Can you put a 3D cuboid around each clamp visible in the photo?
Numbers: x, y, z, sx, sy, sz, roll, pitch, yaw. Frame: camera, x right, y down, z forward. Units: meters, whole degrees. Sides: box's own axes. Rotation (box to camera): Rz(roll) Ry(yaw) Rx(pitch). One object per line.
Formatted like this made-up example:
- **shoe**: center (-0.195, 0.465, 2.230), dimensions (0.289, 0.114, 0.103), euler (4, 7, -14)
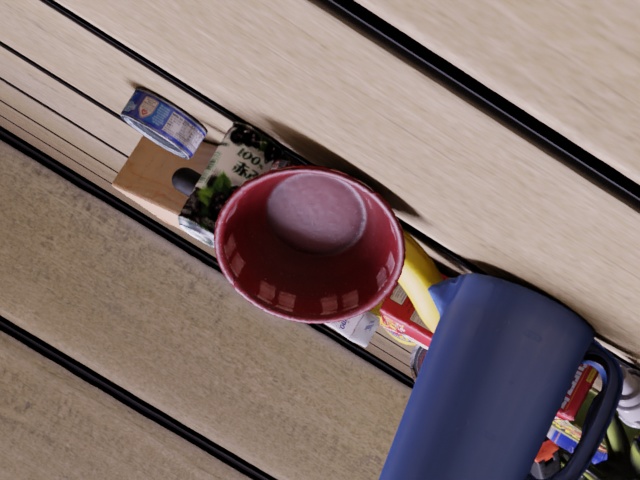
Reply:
- **clamp**: center (-0.061, -0.013, 1.048), dimensions (0.172, 0.039, 0.120), euler (26, 171, 38)
- **clamp**: center (0.205, 0.208, 1.132), dimensions (0.164, 0.036, 0.210), euler (56, 173, 11)

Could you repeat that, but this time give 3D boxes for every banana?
- **banana**: center (0.058, 0.015, 0.976), dimensions (0.197, 0.070, 0.037), euler (34, -145, -15)

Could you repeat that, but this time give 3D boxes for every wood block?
- **wood block**: center (-0.143, -0.059, 1.212), dimensions (0.090, 0.090, 0.206), euler (36, 173, -33)

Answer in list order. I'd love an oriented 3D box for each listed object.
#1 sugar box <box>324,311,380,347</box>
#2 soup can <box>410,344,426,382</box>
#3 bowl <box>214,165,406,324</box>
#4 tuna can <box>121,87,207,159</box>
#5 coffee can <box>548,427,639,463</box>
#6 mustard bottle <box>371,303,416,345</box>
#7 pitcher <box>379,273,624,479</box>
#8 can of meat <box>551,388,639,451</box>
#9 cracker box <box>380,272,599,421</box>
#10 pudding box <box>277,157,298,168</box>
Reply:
- **sugar box**: center (-0.017, 0.061, 1.258), dimensions (0.176, 0.048, 0.093), euler (28, 177, 18)
- **soup can**: center (0.174, 0.160, 1.366), dimensions (0.102, 0.068, 0.069), euler (7, -168, -43)
- **bowl**: center (-0.007, -0.007, 0.911), dimensions (0.162, 0.162, 0.055), euler (33, -148, -15)
- **tuna can**: center (-0.160, -0.118, 1.089), dimensions (0.086, 0.033, 0.086), euler (31, 173, 4)
- **coffee can**: center (0.366, 0.282, 1.386), dimensions (0.140, 0.103, 0.102), euler (29, 173, 21)
- **mustard bottle**: center (0.101, 0.093, 1.367), dimensions (0.096, 0.058, 0.191), euler (21, 170, 29)
- **pitcher**: center (0.142, 0.164, 0.921), dimensions (0.144, 0.243, 0.149), euler (34, 165, -37)
- **can of meat**: center (0.322, 0.212, 1.277), dimensions (0.102, 0.057, 0.084), euler (32, 171, -6)
- **cracker box**: center (0.169, 0.103, 1.097), dimensions (0.214, 0.072, 0.164), euler (29, 174, 8)
- **pudding box**: center (-0.035, -0.050, 1.022), dimensions (0.090, 0.039, 0.114), euler (37, 170, -36)
